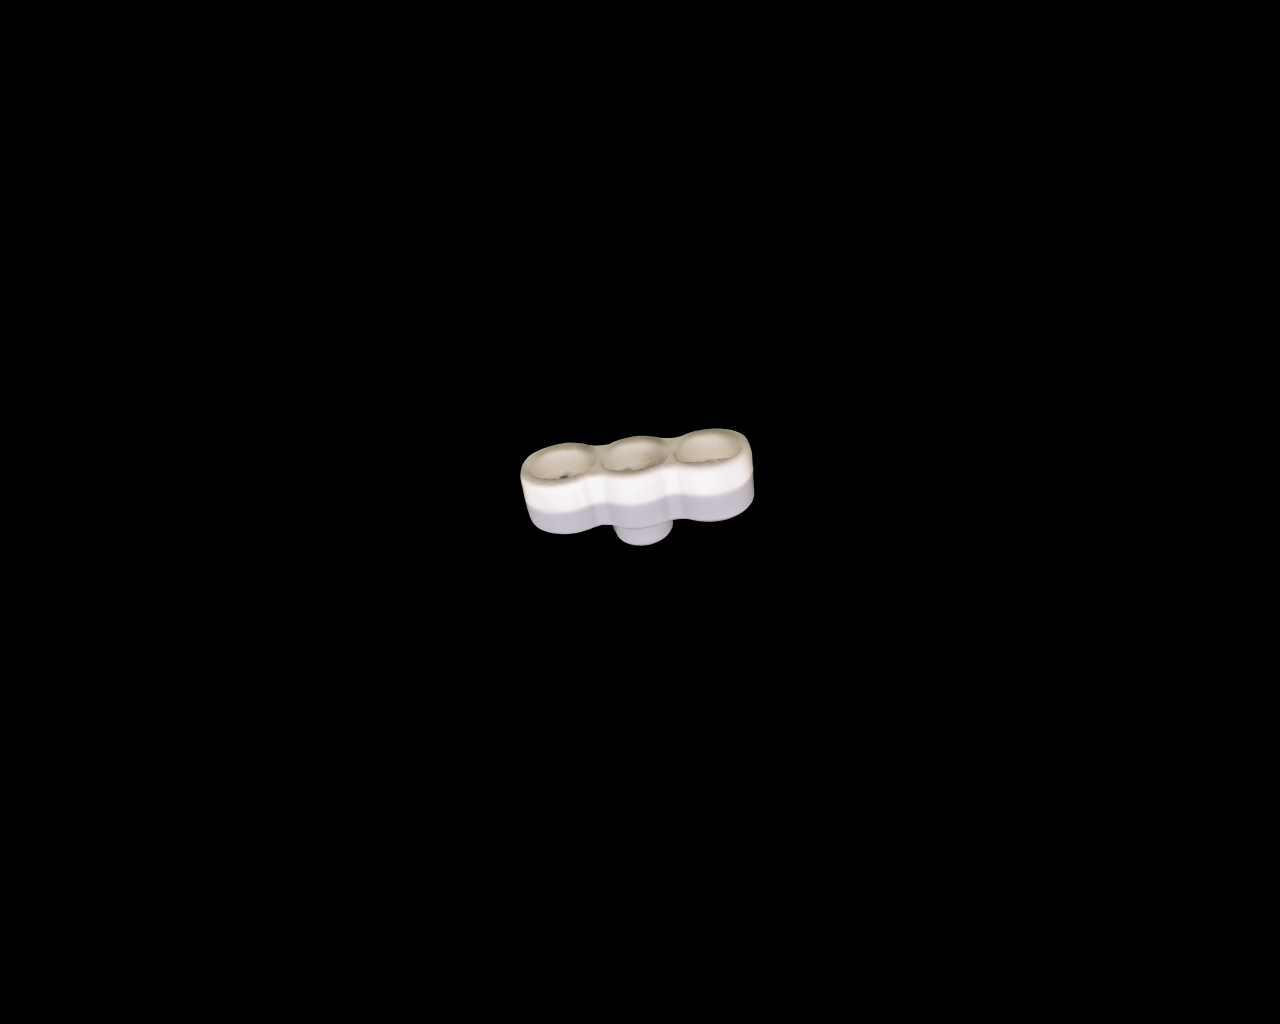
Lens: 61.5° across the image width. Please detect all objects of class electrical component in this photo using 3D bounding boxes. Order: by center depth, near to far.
[{"bbox_3d":[0.001,-0.003,0.650,0.138,0.073,0.052,-5,31,3],"label":"electrical component"}]
